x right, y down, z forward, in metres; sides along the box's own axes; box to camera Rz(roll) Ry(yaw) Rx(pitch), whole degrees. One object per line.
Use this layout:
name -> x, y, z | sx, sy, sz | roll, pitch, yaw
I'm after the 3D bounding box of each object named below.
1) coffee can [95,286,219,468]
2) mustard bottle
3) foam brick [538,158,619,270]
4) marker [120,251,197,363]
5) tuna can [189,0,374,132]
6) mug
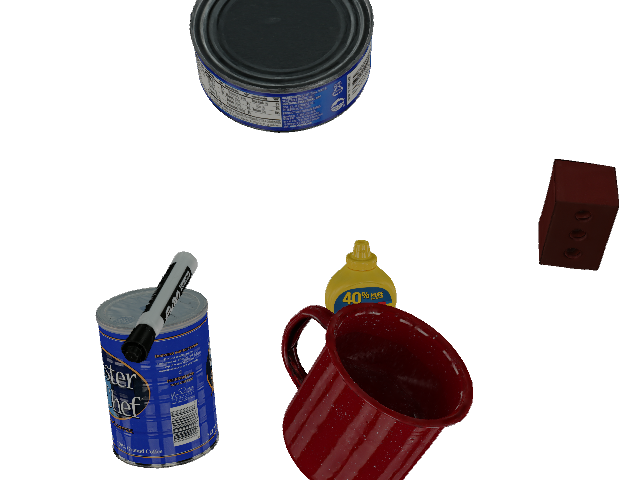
coffee can -> -0.151, 0.126, 1.002 | 0.103, 0.140, 0.103 | -3, 18, 1
mustard bottle -> 0.054, 0.091, 1.436 | 0.096, 0.192, 0.058 | -3, 21, -8
foam brick -> 0.217, -0.021, 0.902 | 0.053, 0.078, 0.051 | 7, 45, 5
marker -> -0.114, 0.047, 0.760 | 0.020, 0.020, 0.121 | 0, 31, 14
tuna can -> -0.018, -0.093, 0.508 | 0.086, 0.086, 0.034 | 0, -33, 1
mug -> 0.020, 0.089, 0.626 | 0.117, 0.082, 0.093 | 42, 35, 18
